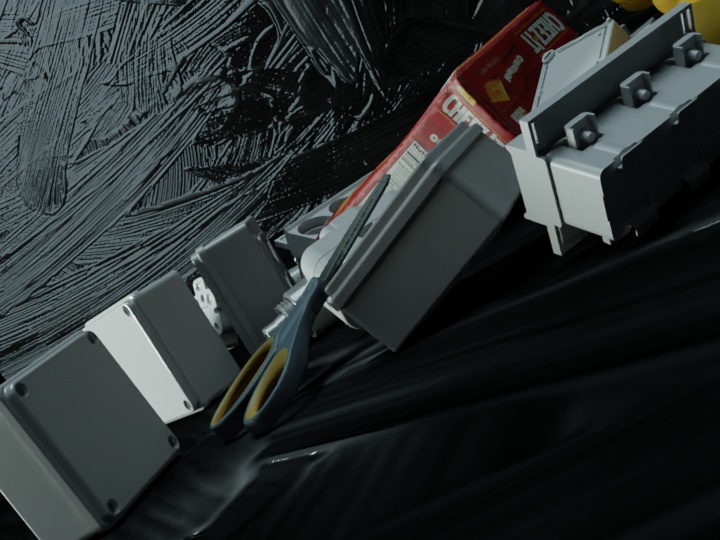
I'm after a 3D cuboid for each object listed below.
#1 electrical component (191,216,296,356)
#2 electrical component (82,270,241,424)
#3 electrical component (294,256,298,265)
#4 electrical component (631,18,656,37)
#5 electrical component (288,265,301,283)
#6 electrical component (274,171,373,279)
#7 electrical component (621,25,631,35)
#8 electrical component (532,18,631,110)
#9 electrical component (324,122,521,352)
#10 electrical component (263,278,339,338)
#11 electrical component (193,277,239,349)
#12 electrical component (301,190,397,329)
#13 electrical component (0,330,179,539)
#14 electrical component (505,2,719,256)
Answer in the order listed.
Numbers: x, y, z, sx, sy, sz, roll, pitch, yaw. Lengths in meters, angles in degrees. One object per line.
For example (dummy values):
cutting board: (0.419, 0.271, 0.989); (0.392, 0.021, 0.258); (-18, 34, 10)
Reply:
electrical component: (-0.090, 0.014, 0.928); (0.056, 0.108, 0.108); (-31, 6, 1)
electrical component: (-0.167, 0.069, 0.900); (0.056, 0.108, 0.109); (-35, 6, -38)
electrical component: (-0.025, -0.010, 1.046); (0.066, 0.047, 0.076); (-33, 8, 6)
electrical component: (0.205, -0.143, 0.816); (0.096, 0.061, 0.061); (-31, 7, 24)
electrical component: (-0.072, 0.020, 1.100); (0.065, 0.044, 0.044); (-30, 5, -14)
electrical component: (-0.005, -0.034, 0.977); (0.079, 0.063, 0.121); (14, 39, 41)
electrical component: (0.221, -0.186, 1.083); (0.109, 0.056, 0.109); (-28, 9, 43)
electrical component: (0.158, -0.108, 0.724); (0.062, 0.061, 0.096); (-24, 38, 46)
electrical component: (0.042, -0.022, 0.629); (0.108, 0.056, 0.108); (-53, -2, 25)
electrical component: (-0.046, 0.035, 0.838); (0.062, 0.043, 0.043); (-37, 7, -14)
electrical component: (-0.135, 0.042, 1.129); (0.057, 0.078, 0.058); (-13, -7, -34)
electrical component: (0.010, -0.010, 0.754); (0.095, 0.053, 0.059); (-36, 31, -12)
electrical component: (-0.186, 0.109, 0.695); (0.056, 0.108, 0.108); (-34, 6, 22)
electrical component: (0.141, -0.068, 0.536); (0.121, 0.078, 0.063); (-37, 36, -22)
